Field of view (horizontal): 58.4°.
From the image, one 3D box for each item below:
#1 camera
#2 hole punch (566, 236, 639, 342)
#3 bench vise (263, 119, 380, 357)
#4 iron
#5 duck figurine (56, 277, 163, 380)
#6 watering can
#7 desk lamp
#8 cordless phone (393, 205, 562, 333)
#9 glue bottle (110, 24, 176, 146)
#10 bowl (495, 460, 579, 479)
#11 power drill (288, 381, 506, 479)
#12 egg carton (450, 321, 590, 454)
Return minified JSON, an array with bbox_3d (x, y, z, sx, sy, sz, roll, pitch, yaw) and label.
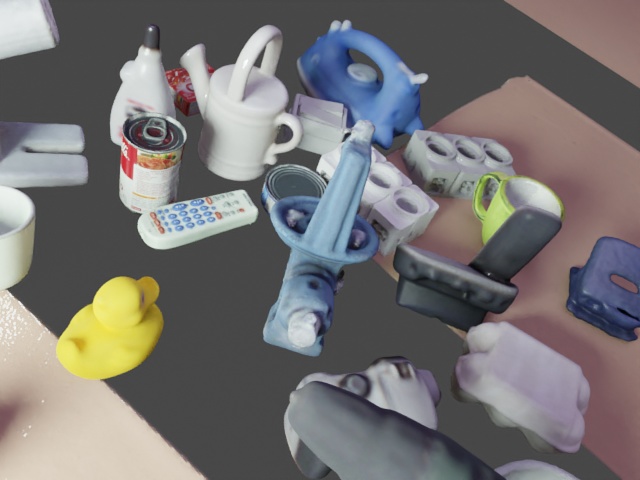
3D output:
[{"bbox_3d":[0.056,0.183,0.513,0.143,0.101,0.136,-1,50,-23],"label":"camera"},{"bbox_3d":[0.401,0.065,0.769,0.108,0.091,0.101,27,45,3],"label":"hole punch"},{"bbox_3d":[0.017,0.003,0.577,0.122,0.219,0.207,4,48,-19],"label":"bench vise"},{"bbox_3d":[0.060,-0.262,0.893,0.119,0.141,0.257,-26,63,-37],"label":"iron"},{"bbox_3d":[-0.189,0.072,0.524,0.077,0.086,0.105,40,47,16],"label":"duck figurine"},{"bbox_3d":[-0.098,-0.179,0.716,0.173,0.194,0.101,16,45,-8],"label":"watering can"},{"bbox_3d":[-0.348,-0.162,0.583,0.204,0.213,0.117,-5,51,-26],"label":"desk lamp"},{"bbox_3d":[0.174,0.012,0.659,0.147,0.185,0.094,18,45,-6],"label":"cordless phone"},{"bbox_3d":[-0.208,-0.179,0.685,0.078,0.173,0.037,15,45,-9],"label":"glue bottle"},{"bbox_3d":[0.186,0.285,0.492,0.168,0.074,0.167,12,46,-12],"label":"bowl"},{"bbox_3d":[0.058,0.208,0.415,0.229,0.208,0.076,26,45,2],"label":"power drill"},{"bbox_3d":[0.219,0.159,0.624,0.150,0.069,0.107,31,45,7],"label":"egg carton"}]
